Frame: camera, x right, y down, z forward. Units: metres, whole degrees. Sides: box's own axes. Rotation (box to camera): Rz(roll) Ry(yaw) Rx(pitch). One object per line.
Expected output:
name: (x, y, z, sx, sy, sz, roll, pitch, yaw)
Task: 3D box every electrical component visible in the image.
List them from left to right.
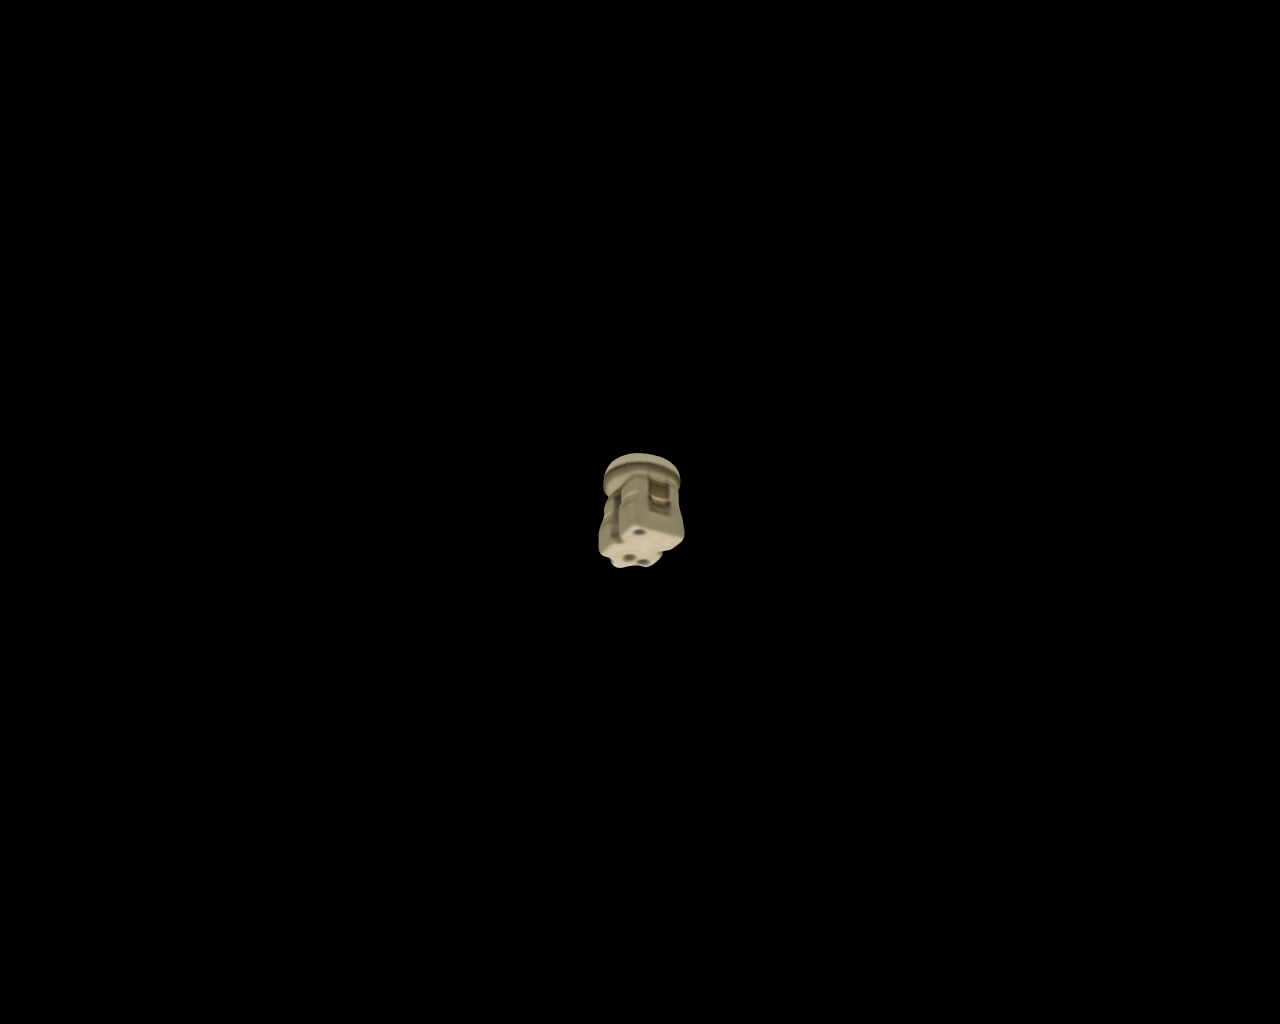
electrical component: (0.001, -0.003, 0.650, 0.048, 0.055, 0.066, 18, -35, -27)
